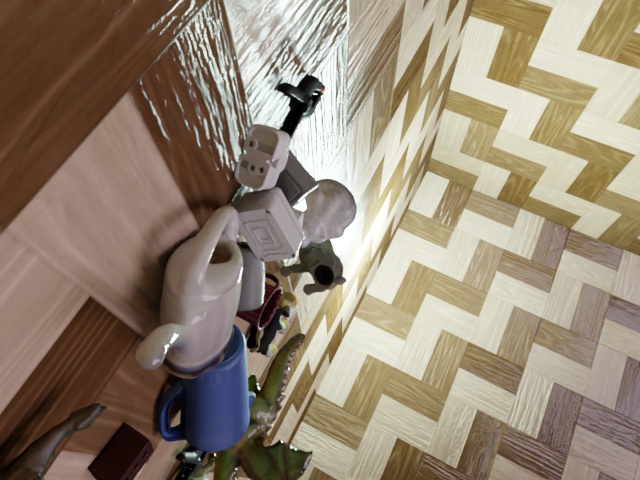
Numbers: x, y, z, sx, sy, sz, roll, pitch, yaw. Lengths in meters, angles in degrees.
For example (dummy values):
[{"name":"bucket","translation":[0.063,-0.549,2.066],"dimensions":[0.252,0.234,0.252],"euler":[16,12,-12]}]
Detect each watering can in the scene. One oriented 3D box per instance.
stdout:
[{"name":"watering can","translation":[-0.171,0.095,0.685],"dimensions":[0.355,0.104,0.219],"euler":[-76,180,-58]}]

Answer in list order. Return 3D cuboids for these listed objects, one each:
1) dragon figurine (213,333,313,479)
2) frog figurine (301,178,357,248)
[{"name":"dragon figurine","translation":[-0.119,0.415,1.125],"dimensions":[0.414,0.245,0.120],"euler":[-40,161,-18]},{"name":"frog figurine","translation":[0.004,-0.058,1.158],"dimensions":[0.162,0.122,0.135],"euler":[-42,121,-40]}]
